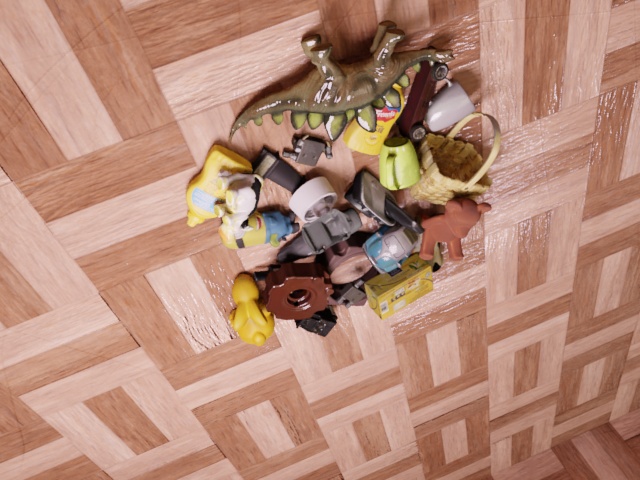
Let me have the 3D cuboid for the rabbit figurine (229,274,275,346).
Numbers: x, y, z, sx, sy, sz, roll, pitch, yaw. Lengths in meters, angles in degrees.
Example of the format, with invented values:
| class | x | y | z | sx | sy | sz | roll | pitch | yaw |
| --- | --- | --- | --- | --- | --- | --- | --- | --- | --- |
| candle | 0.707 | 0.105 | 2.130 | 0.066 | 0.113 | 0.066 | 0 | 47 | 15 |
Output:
| class | x | y | z | sx | sy | sz | roll | pitch | yaw |
| --- | --- | --- | --- | --- | --- | --- | --- | --- | --- |
| rabbit figurine | -0.185 | 0.175 | 1.361 | 0.122 | 0.162 | 0.173 | -9 | 113 | 0 |

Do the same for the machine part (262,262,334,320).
| class | x | y | z | sx | sy | sz | roll | pitch | yaw |
| --- | --- | --- | --- | --- | --- | --- | --- | --- | --- |
| machine part | -0.055 | 0.128 | 1.315 | 0.179 | 0.056 | 0.179 | -8 | 135 | -9 |

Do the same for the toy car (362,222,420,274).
| class | x | y | z | sx | sy | sz | roll | pitch | yaw |
| --- | --- | --- | --- | --- | --- | --- | --- | --- | --- |
| toy car | 0.194 | 0.005 | 1.327 | 0.162 | 0.103 | 0.109 | -36 | 96 | -29 |

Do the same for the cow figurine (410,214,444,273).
| class | x | y | z | sx | sy | sz | roll | pitch | yaw |
| --- | --- | --- | --- | --- | --- | --- | --- | --- | --- |
| cow figurine | 0.291 | 0.010 | 1.451 | 0.127 | 0.086 | 0.194 | -20 | 130 | 2 |

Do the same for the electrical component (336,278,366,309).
| class | x | y | z | sx | sy | sz | roll | pitch | yaw |
| --- | --- | --- | --- | --- | --- | --- | --- | --- | --- |
| electrical component | 0.088 | 0.139 | 1.398 | 0.063 | 0.021 | 0.094 | 31 | 111 | -38 |

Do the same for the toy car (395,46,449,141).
| class | x | y | z | sx | sy | sz | roll | pitch | yaw |
| --- | --- | --- | --- | --- | --- | --- | --- | --- | --- |
| toy car | 0.220 | -0.311 | 1.158 | 0.053 | 0.089 | 0.202 | 1 | 125 | -23 |

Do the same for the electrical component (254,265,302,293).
| class | x | y | z | sx | sy | sz | roll | pitch | yaw |
| --- | --- | --- | --- | --- | --- | --- | --- | --- | --- |
| electrical component | -0.109 | 0.102 | 1.366 | 0.119 | 0.075 | 0.047 | -7 | 129 | -23 |

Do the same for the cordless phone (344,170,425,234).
| class | x | y | z | sx | sy | sz | roll | pitch | yaw |
| --- | --- | --- | --- | --- | --- | --- | --- | --- | --- |
| cordless phone | 0.155 | -0.076 | 1.252 | 0.146 | 0.184 | 0.088 | 36 | 94 | -38 |

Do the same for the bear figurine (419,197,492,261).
| class | x | y | z | sx | sy | sz | roll | pitch | yaw |
| --- | --- | --- | --- | --- | --- | --- | --- | --- | --- |
| bear figurine | 0.322 | -0.025 | 1.285 | 0.120 | 0.196 | 0.132 | 4 | 81 | -12 |

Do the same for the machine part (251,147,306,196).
| class | x | y | z | sx | sy | sz | roll | pitch | yaw |
| --- | --- | --- | --- | --- | --- | --- | --- | --- | --- |
| machine part | -0.092 | -0.146 | 1.198 | 0.138 | 0.039 | 0.084 | 27 | 106 | -34 |

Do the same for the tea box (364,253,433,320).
| class | x | y | z | sx | sy | sz | roll | pitch | yaw |
| --- | --- | --- | --- | --- | --- | --- | --- | --- | --- |
| tea box | 0.208 | 0.121 | 1.402 | 0.170 | 0.068 | 0.098 | -28 | 133 | -16 |

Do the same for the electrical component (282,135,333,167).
| class | x | y | z | sx | sy | sz | roll | pitch | yaw |
| --- | --- | --- | --- | --- | --- | --- | --- | --- | --- |
| electrical component | -0.022 | -0.197 | 1.178 | 0.102 | 0.045 | 0.078 | 14 | 119 | -31 |

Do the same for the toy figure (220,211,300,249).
| class | x | y | z | sx | sy | sz | roll | pitch | yaw |
| --- | --- | --- | --- | --- | --- | --- | --- | --- | --- |
| toy figure | -0.142 | -0.023 | 1.248 | 0.180 | 0.082 | 0.089 | -6 | 128 | -21 |

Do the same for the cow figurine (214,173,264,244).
| class | x | y | z | sx | sy | sz | roll | pitch | yaw |
| --- | --- | --- | --- | --- | --- | --- | --- | --- | --- |
| cow figurine | -0.170 | -0.068 | 1.139 | 0.098 | 0.068 | 0.167 | -23 | 147 | -32 |

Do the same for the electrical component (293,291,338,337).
| class | x | y | z | sx | sy | sz | roll | pitch | yaw |
| --- | --- | --- | --- | --- | --- | --- | --- | --- | --- |
| electrical component | -0.016 | 0.198 | 1.454 | 0.134 | 0.115 | 0.058 | 23 | 117 | -33 |

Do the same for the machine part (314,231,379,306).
| class | x | y | z | sx | sy | sz | roll | pitch | yaw |
| --- | --- | --- | --- | --- | --- | --- | --- | --- | --- |
| machine part | 0.086 | 0.079 | 1.421 | 0.201 | 0.087 | 0.201 | 7 | 122 | -27 |

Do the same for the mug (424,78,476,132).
| class | x | y | z | sx | sy | sz | roll | pitch | yaw |
| --- | --- | --- | --- | --- | --- | --- | --- | --- | --- |
| mug | 0.275 | -0.300 | 1.199 | 0.107 | 0.081 | 0.109 | -37 | 119 | 17 |

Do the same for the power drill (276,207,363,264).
| class | x | y | z | sx | sy | sz | roll | pitch | yaw |
| --- | --- | --- | --- | --- | --- | --- | --- | --- | --- |
| power drill | -0.003 | -0.004 | 1.259 | 0.232 | 0.086 | 0.207 | -28 | 173 | -4 |

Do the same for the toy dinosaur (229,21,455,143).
| class | x | y | z | sx | sy | sz | roll | pitch | yaw |
| --- | --- | --- | --- | --- | --- | --- | --- | --- | --- |
| toy dinosaur | 0.027 | -0.297 | 1.055 | 0.472 | 0.105 | 0.198 | -9 | 125 | 9 |
